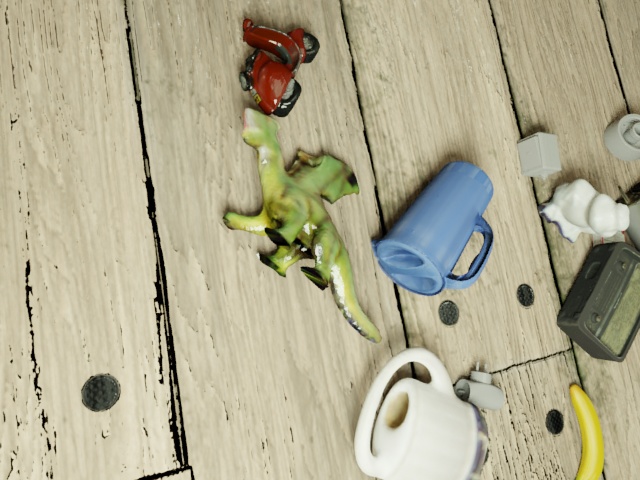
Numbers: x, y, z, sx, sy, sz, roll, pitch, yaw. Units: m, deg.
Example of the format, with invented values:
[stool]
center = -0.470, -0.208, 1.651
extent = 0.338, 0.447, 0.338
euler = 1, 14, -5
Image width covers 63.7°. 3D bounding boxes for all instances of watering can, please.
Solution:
[watering can]
center = 0.143, 0.350, 0.810
extent = 0.223, 0.103, 0.352
euler = 25, 73, -19

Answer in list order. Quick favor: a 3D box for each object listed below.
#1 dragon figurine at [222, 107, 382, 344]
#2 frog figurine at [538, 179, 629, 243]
[dragon figurine]
center = 0.003, -0.042, 0.843
extent = 0.406, 0.121, 0.248
euler = 45, 56, -19
[frog figurine]
center = 0.563, -0.066, 1.067
extent = 0.124, 0.158, 0.137
euler = -32, 94, -28
